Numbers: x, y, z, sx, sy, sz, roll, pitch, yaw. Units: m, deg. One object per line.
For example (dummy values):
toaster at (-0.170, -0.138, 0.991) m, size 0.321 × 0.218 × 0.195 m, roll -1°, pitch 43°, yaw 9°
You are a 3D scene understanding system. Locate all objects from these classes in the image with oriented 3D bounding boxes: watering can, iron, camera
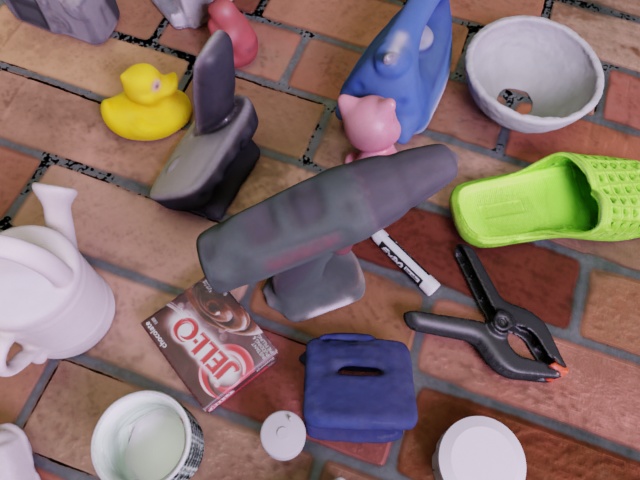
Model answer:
watering can at (-0.264, 0.030, 0.520) m, size 0.101 × 0.194 × 0.173 m, roll -11°, pitch 67°, yaw -8°
iron at (0.114, -0.251, 0.697) m, size 0.118 × 0.141 × 0.258 m, roll 23°, pitch 67°, yaw 8°
camera at (-0.327, -0.348, 0.740) m, size 0.143 × 0.101 × 0.137 m, roll 21°, pitch 66°, yaw 7°

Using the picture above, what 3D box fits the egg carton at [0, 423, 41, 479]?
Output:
egg carton at (-0.286, 0.244, 0.491) m, size 0.107 × 0.069 × 0.150 m, roll -26°, pitch 70°, yaw -14°

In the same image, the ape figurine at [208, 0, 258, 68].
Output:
ape figurine at (-0.117, -0.264, 0.718) m, size 0.076 × 0.092 × 0.078 m, roll 26°, pitch 67°, yaw 9°

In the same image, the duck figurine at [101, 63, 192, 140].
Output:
duck figurine at (-0.209, -0.169, 0.673) m, size 0.104 × 0.086 × 0.077 m, roll -12°, pitch 67°, yaw -8°

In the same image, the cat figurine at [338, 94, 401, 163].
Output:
cat figurine at (0.068, -0.106, 0.641) m, size 0.067 × 0.118 × 0.127 m, roll -25°, pitch 69°, yaw -13°

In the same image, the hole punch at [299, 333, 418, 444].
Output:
hole punch at (0.033, 0.136, 0.544) m, size 0.108 × 0.091 × 0.101 m, roll 2°, pitch 65°, yaw -2°

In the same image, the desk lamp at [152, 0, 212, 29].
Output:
desk lamp at (-0.167, -0.364, 0.693) m, size 0.118 × 0.213 × 0.203 m, roll -35°, pitch 72°, yaw -17°

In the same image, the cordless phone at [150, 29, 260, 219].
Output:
cordless phone at (-0.127, -0.118, 0.600) m, size 0.094 × 0.185 × 0.148 m, roll 20°, pitch 66°, yaw 6°

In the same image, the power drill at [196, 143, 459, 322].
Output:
power drill at (0.005, 0.002, 0.539) m, size 0.230 × 0.208 × 0.075 m, roll -20°, pitch 68°, yaw -11°

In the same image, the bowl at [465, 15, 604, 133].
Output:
bowl at (0.256, -0.193, 0.715) m, size 0.167 × 0.075 × 0.167 m, roll 1°, pitch 66°, yaw -2°
